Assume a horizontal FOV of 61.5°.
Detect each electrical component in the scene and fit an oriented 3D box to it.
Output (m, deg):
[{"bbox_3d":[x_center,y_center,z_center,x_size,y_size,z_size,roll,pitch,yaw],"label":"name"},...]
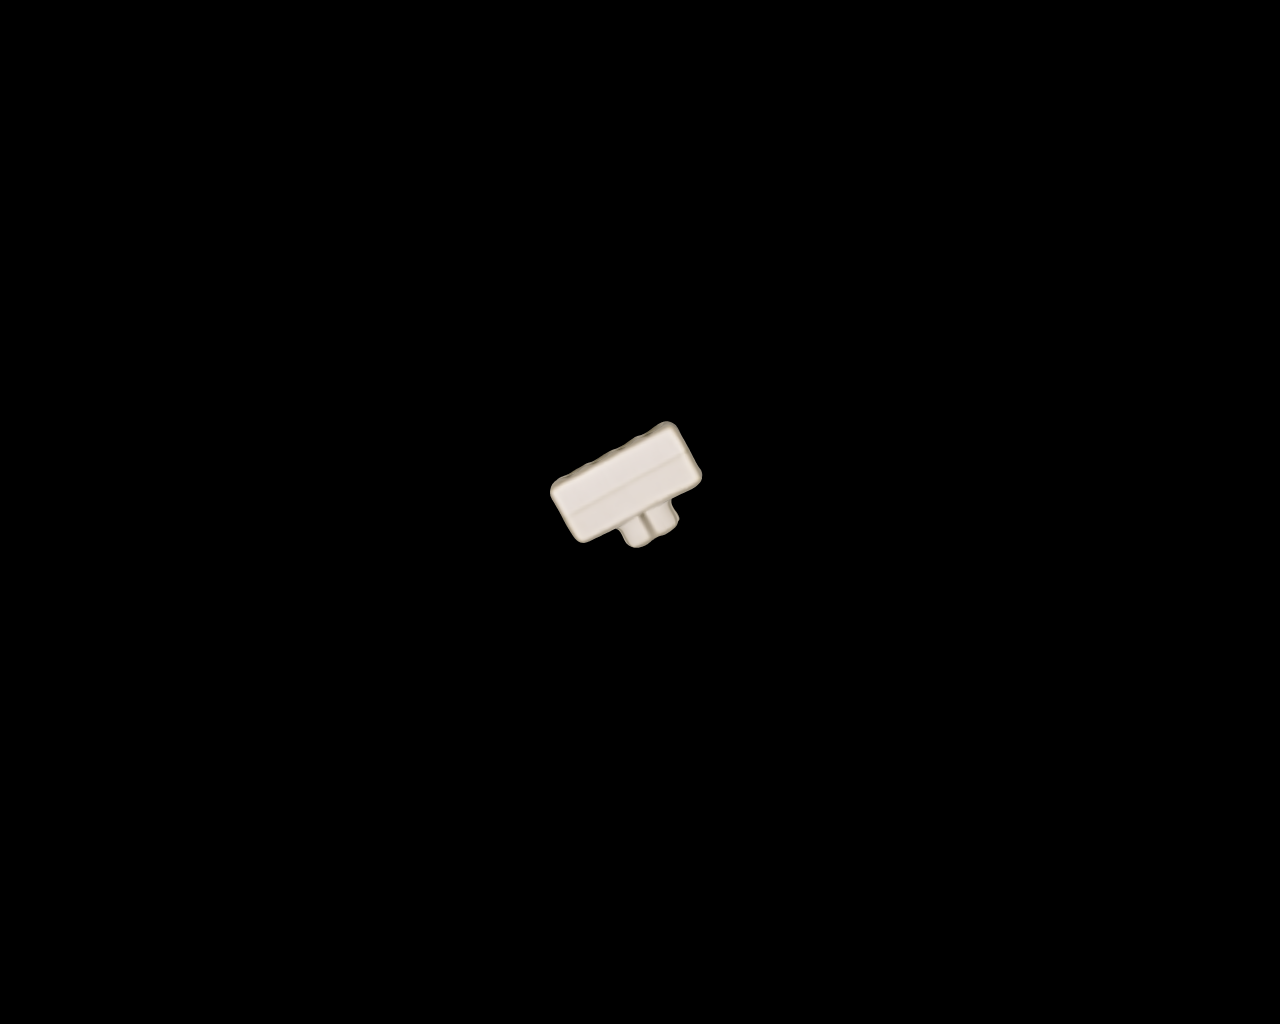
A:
[{"bbox_3d":[0.001,-0.003,0.650,0.083,0.075,0.047,-28,7,4],"label":"electrical component"}]
